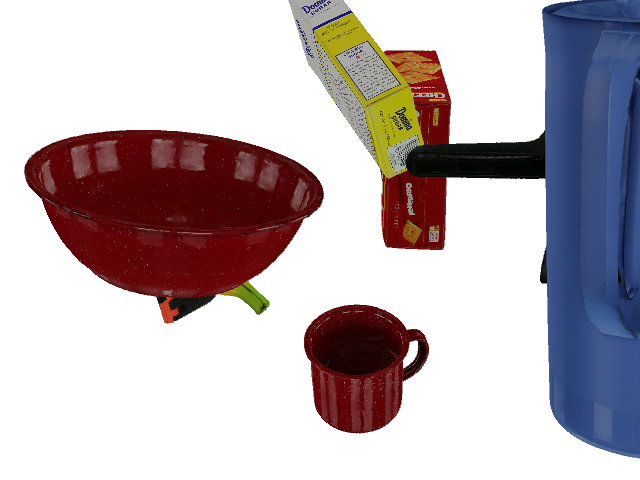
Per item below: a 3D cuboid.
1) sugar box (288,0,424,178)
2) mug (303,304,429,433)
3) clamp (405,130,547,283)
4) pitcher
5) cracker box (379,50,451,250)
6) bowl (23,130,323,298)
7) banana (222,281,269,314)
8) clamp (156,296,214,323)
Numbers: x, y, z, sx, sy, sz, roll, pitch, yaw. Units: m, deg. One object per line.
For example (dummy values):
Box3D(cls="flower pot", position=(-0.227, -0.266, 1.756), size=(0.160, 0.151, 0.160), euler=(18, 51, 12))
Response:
Box3D(cls="sugar box", position=(0.031, -0.144, 0.924), size=(0.048, 0.176, 0.093), euler=(-24, -40, -3))
Box3D(cls="mug", position=(0.044, 0.115, 0.964), size=(0.117, 0.081, 0.093), euler=(-18, 42, -18))
Box3D(cls="clamp", position=(0.193, -0.049, 0.807), size=(0.209, 0.036, 0.165), euler=(-20, 46, -18))
Box3D(cls="pitcher", position=(0.178, -0.007, 0.570), size=(0.149, 0.243, 0.145), euler=(-5, 18, -13))
Box3D(cls="cracker box", position=(0.101, -0.107, 1.184), size=(0.072, 0.164, 0.213), euler=(1, 24, 2))
Box3D(cls="bowl", position=(-0.081, -0.012, 0.590), size=(0.162, 0.055, 0.162), euler=(7, 21, -3))
Box3D(cls="banana", position=(-0.077, 0.007, 0.814), size=(0.037, 0.069, 0.198), euler=(-42, 15, 7))
Box3D(cls="clamp", position=(-0.134, 0.032, 1.247), size=(0.120, 0.039, 0.171), euler=(-6, 37, 18))
